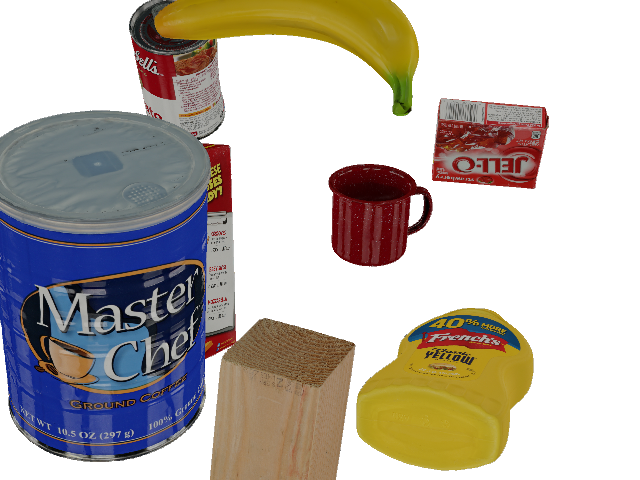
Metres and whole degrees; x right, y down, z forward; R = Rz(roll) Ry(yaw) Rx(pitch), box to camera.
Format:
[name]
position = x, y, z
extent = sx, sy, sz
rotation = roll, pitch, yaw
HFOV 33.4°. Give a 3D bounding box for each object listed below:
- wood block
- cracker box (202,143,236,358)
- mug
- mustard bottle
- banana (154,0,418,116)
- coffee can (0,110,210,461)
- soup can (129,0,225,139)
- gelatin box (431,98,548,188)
[wood block]
position = -0.038, 0.185, 0.922
extent = 0.090, 0.206, 0.090
rotation = 14, 24, 16
[cracker box]
position = -0.157, 0.020, 1.050
extent = 0.072, 0.214, 0.163
rotation = 6, 15, 29
[mug]
position = 0.065, -0.027, 1.143
extent = 0.117, 0.081, 0.093
rotation = -9, 31, -19
[mustard bottle]
position = 0.099, 0.092, 0.751
extent = 0.096, 0.058, 0.191
rotation = 5, 18, 20
[banana]
position = -0.014, -0.132, 0.645
extent = 0.198, 0.069, 0.037
rotation = 22, -31, 32
[coffee can]
position = -0.106, 0.022, 0.522
extent = 0.103, 0.140, 0.103
rotation = 3, 33, -2
[soup can]
position = -0.114, -0.138, 0.864
extent = 0.068, 0.068, 0.102
rotation = 0, -37, 1
[gelatin box]
position = 0.140, -0.079, 0.887
extent = 0.089, 0.030, 0.073
rotation = 6, -38, 6
